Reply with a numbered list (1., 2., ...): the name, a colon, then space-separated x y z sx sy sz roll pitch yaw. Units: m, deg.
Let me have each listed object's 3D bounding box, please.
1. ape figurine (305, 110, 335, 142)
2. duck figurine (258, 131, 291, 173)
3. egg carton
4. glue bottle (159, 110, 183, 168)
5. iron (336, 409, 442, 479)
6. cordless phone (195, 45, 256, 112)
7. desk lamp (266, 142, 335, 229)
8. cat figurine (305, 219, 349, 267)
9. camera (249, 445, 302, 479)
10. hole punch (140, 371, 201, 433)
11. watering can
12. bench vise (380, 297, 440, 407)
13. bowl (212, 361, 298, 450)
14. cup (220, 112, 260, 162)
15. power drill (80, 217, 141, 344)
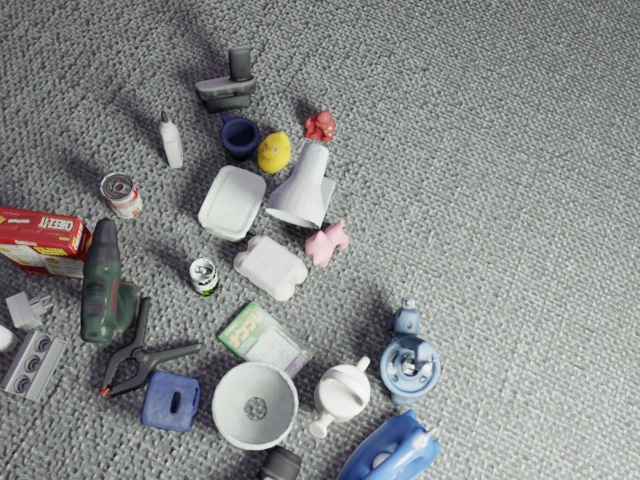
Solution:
1. ape figurine: 0.005 -0.281 1.381 0.076 0.092 0.077 -33 74 -17
2. duck figurine: -0.107 -0.220 1.349 0.077 0.086 0.105 23 68 4
3. egg carton: -0.106 0.059 1.244 0.150 0.069 0.107 34 69 8
4. glue bottle: -0.337 -0.234 1.284 0.037 0.173 0.078 -10 69 -9
5. iron: 0.117 0.433 1.076 0.259 0.141 0.118 -36 75 -18
6. cordless phone: -0.225 -0.395 1.354 0.148 0.185 0.094 -16 70 -11
7. desk lamp: -0.034 -0.103 1.239 0.118 0.213 0.203 18 67 2
8. cat figurine: 0.011 0.004 1.252 0.067 0.118 0.128 40 70 11
9. camera: -0.074 0.466 1.065 0.143 0.101 0.137 28 68 6
10. hole punch: -0.286 0.313 1.111 0.101 0.091 0.108 9 67 -2
11. watering can: 0.042 0.297 1.095 0.101 0.194 0.173 15 67 1
12. bench vise: 0.169 0.211 1.129 0.121 0.220 0.207 -13 70 -10
13. bowl: -0.127 0.328 1.130 0.167 0.075 0.167 2 68 -5
14. cup: -0.194 -0.235 1.341 0.092 0.095 0.117 -36 76 -18
15. power drill: -0.412 0.097 1.123 0.075 0.208 0.229 1 68 -5
